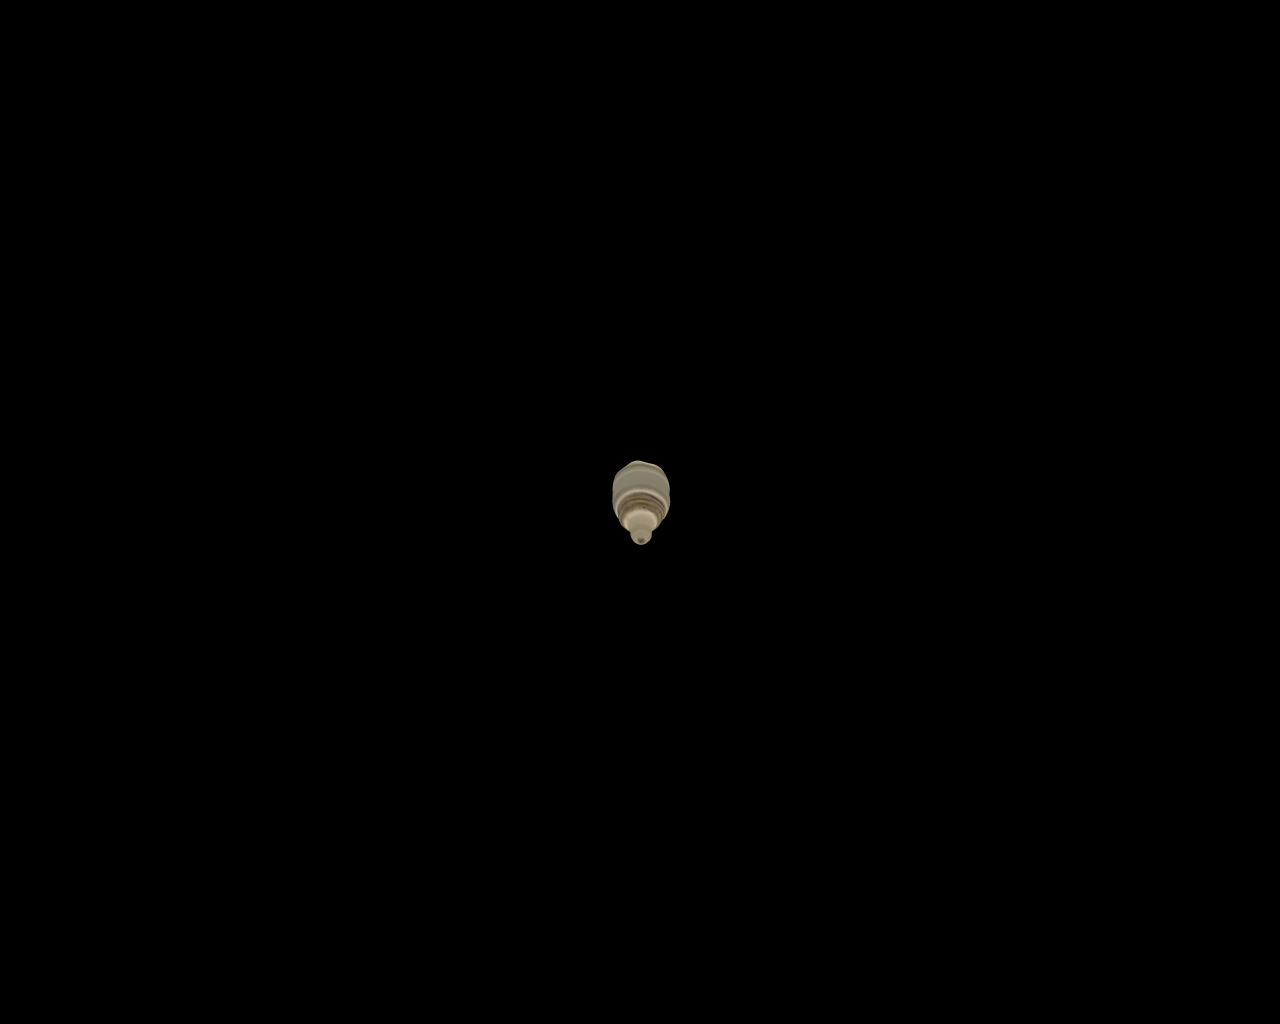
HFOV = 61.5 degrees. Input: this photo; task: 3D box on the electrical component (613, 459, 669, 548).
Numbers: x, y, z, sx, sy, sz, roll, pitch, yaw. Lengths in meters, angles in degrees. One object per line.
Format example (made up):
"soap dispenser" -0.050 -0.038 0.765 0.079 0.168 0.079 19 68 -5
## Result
"electrical component" 0.001 -0.003 0.650 0.035 0.035 0.061 0 40 0
